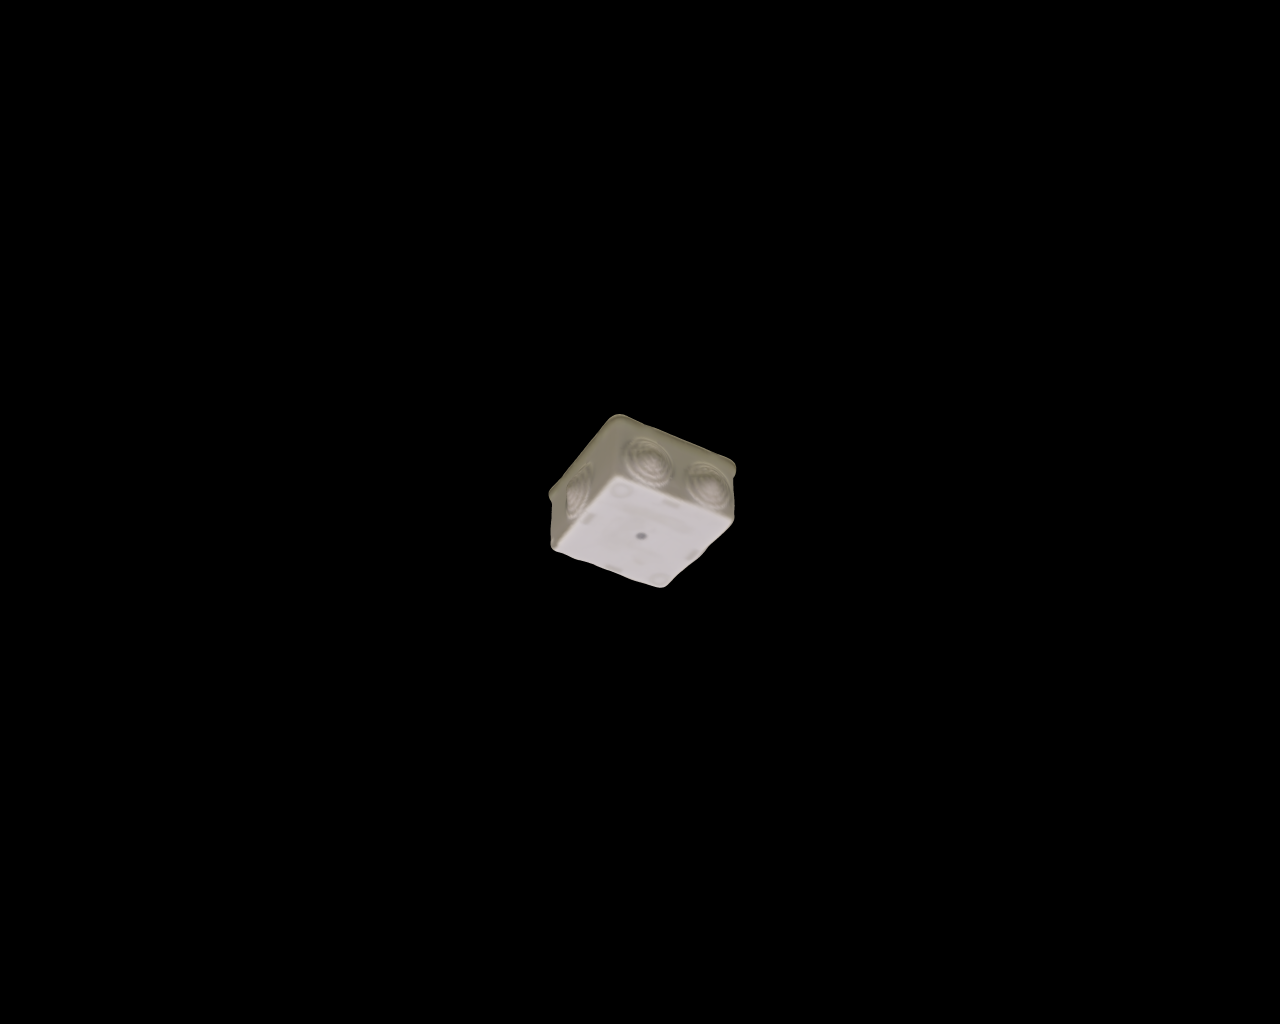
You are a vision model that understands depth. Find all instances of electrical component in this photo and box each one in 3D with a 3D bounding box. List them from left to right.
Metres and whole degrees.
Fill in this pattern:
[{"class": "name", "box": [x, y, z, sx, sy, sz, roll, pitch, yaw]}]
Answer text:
[{"class": "electrical component", "box": [0.001, -0.003, 0.650, 0.100, 0.048, 0.099, 21, -45, -24]}]
